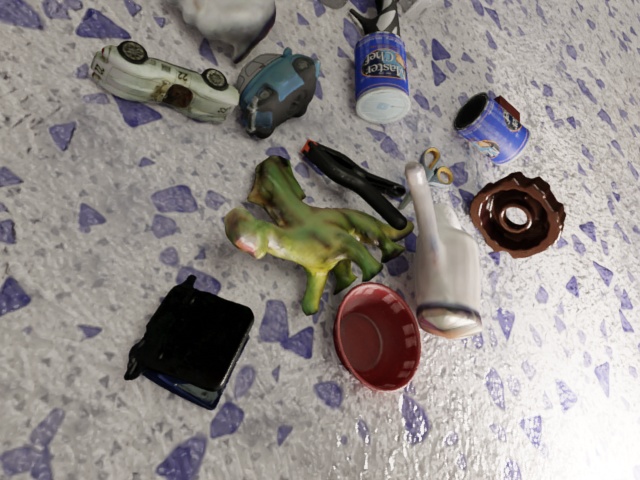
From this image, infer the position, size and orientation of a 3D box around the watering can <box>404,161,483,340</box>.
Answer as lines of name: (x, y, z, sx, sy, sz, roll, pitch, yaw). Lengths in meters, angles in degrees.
watering can: (0.194, 0.035, 0.831, 0.343, 0.103, 0.228, 39, 49, -53)

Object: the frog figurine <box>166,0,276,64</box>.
frog figurine: (-0.153, -0.378, 0.815, 0.157, 0.123, 0.139, 37, 71, -31)

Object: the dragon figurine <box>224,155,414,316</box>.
dragon figurine: (0.002, -0.040, 0.787, 0.243, 0.120, 0.416, 52, 33, 2)
